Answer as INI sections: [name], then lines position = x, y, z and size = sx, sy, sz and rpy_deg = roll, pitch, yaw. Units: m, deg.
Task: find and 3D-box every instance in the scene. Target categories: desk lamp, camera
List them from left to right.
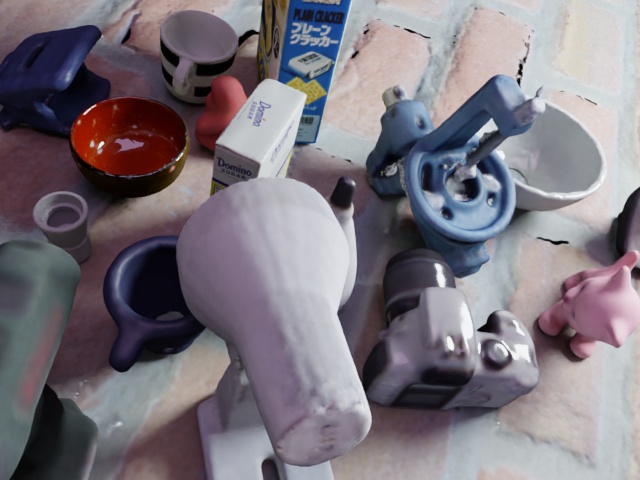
[desk lamp]
position = -0.029, 0.093, 0.403
size = 0.118, 0.213, 0.203
rpy_deg = -7, 58, -18
[camera]
position = 0.114, 0.074, 0.520
size = 0.143, 0.101, 0.137
rpy_deg = 5, 55, -10

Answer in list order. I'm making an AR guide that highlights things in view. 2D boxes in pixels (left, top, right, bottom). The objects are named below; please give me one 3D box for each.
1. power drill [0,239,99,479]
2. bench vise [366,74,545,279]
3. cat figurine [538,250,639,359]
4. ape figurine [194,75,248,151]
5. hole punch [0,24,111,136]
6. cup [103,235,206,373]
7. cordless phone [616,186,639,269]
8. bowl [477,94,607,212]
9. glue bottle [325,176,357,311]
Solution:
[power drill]
position = -0.193, 0.126, 0.345
size = 0.076, 0.208, 0.229
rpy_deg = 6, 55, -9
[bench vise]
position = 0.118, -0.090, 0.561
size = 0.122, 0.220, 0.207
rpy_deg = -34, 69, -30
[cat figurine]
position = 0.278, 0.058, 0.560
size = 0.067, 0.118, 0.128
rpy_deg = 38, 56, 14
[ape figurine]
position = -0.101, -0.140, 0.623
size = 0.078, 0.092, 0.076
rpy_deg = -30, 67, -29
[hole punch]
position = -0.287, -0.176, 0.604
size = 0.101, 0.091, 0.108
rpy_deg = 13, 54, -4
[cup]
position = -0.132, 0.067, 0.470
size = 0.091, 0.095, 0.118
rpy_deg = 21, 54, 2
[cordless phone]
position = 0.429, -0.037, 0.620
size = 0.147, 0.185, 0.094
rpy_deg = 10, 54, -6
[bowl]
position = 0.245, -0.092, 0.683
size = 0.167, 0.075, 0.167
rpy_deg = 6, 55, -9
[glue bottle]
position = 0.005, 0.002, 0.500
size = 0.037, 0.173, 0.078
rpy_deg = -35, 69, -30
